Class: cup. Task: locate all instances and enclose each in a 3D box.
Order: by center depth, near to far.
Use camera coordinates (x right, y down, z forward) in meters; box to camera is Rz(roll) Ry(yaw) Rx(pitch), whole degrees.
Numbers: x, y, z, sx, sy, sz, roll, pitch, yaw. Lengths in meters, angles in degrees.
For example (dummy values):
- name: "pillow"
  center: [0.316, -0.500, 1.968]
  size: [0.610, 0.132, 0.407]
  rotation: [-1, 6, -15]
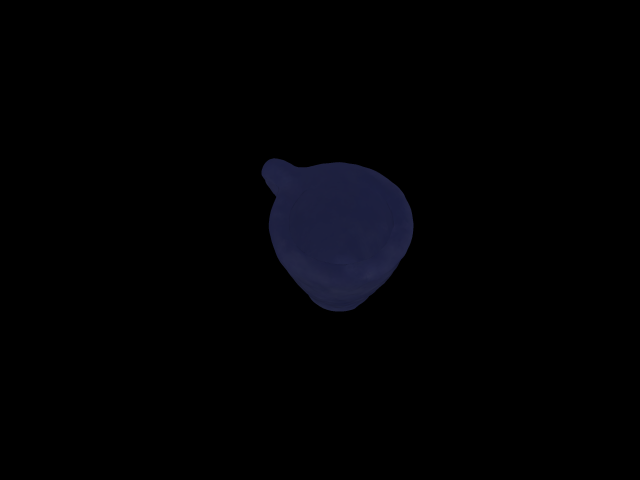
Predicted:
- name: "cup"
  center: [0.004, 0.001, 0.400]
  size: [0.117, 0.095, 0.092]
  rotation: [39, 66, 22]
